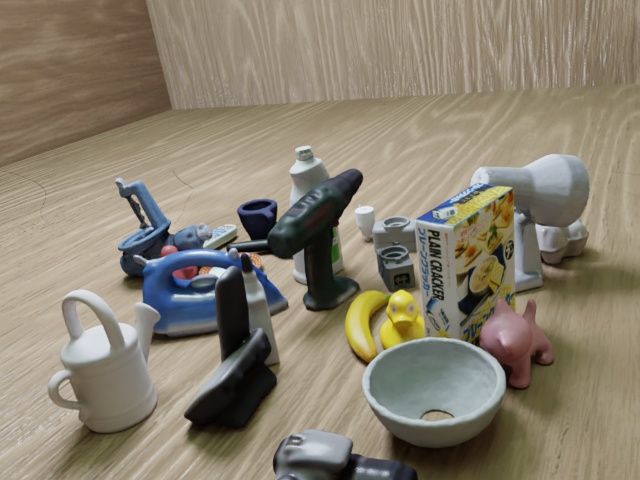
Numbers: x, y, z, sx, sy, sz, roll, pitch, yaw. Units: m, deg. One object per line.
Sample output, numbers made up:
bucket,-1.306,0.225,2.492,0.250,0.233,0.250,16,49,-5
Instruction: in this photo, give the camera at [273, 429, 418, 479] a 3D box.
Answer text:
camera,0.020,0.250,0.553,0.136,0.101,0.143,-1,24,19

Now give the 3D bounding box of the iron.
iron,-0.193,0.073,0.995,0.258,0.141,0.118,-9,23,-1

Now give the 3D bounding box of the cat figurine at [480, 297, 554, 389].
cat figurine,0.251,0.124,0.743,0.067,0.118,0.128,13,31,42

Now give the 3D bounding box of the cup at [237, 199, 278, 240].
cup,-0.127,-0.033,1.281,0.092,0.095,0.117,-21,25,-26

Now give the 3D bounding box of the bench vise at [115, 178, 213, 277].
bench vise,-0.333,-0.034,1.197,0.207,0.220,0.121,-11,23,-6

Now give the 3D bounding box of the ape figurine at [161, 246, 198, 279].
ape figurine,-0.290,0.053,1.142,0.077,0.092,0.076,-3,23,13

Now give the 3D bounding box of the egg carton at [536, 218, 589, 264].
egg carton,0.414,-0.013,1.069,0.107,0.069,0.150,-18,24,-20

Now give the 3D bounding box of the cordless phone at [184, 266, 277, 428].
cordless phone,-0.130,0.139,0.759,0.094,0.185,0.148,-1,24,19

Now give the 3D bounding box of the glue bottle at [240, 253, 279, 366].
glue bottle,-0.097,0.099,0.856,0.037,0.173,0.078,-16,24,-17

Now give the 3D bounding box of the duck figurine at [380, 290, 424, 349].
duck figurine,0.125,0.115,0.851,0.077,0.086,0.104,-5,23,10

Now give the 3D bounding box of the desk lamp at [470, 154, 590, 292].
desk lamp,0.331,-0.029,0.951,0.203,0.214,0.117,-13,23,-9

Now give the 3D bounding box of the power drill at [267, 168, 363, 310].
power drill,0.009,0.004,0.998,0.075,0.209,0.230,11,30,39

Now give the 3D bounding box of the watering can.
watering can,-0.292,0.150,0.781,0.100,0.194,0.173,-4,23,12

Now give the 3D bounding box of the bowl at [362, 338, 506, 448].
bowl,0.136,0.191,0.682,0.167,0.075,0.167,-7,23,3
